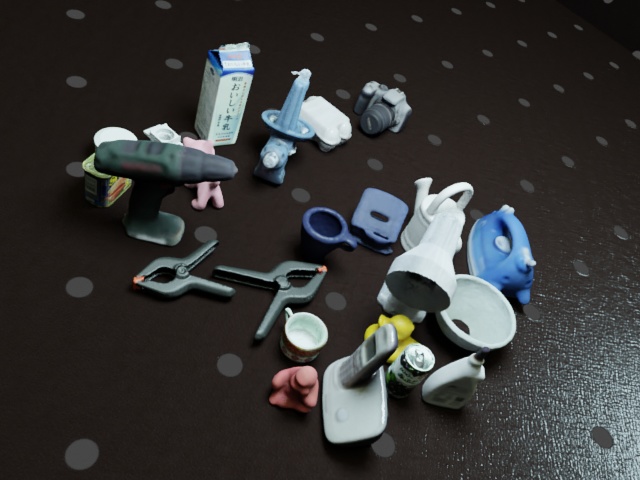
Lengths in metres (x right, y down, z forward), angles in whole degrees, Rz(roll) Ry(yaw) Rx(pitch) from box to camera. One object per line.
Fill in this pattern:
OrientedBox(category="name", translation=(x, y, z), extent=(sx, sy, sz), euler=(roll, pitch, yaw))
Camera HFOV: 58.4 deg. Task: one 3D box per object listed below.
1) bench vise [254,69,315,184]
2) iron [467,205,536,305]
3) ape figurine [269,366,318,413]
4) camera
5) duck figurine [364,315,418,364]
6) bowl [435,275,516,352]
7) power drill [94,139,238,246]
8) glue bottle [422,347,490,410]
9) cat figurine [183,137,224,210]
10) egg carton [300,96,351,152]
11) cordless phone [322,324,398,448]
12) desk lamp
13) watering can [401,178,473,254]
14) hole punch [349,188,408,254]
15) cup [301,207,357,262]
OrientedBox(category="bench vise", translation=(-0.061, -0.236, 1.213), extent=(0.122, 0.219, 0.207), euler=(8, 47, -16))
OrientedBox(category="iron", translation=(0.399, 0.007, 1.243), extent=(0.119, 0.141, 0.258), euler=(11, 47, -13))
OrientedBox(category="ape figurine", translation=(-0.032, 0.227, 0.897), extent=(0.076, 0.092, 0.077), euler=(-24, 62, -37))
OrientedBox(category="camera", translation=(0.151, -0.340, 1.481), extent=(0.143, 0.100, 0.137), euler=(37, 46, 12))
OrientedBox(category="duck figurine", translation=(0.140, 0.171, 1.025), extent=(0.104, 0.086, 0.077), euler=(27, 45, 2))
OrientedBox(category="bowl", translation=(0.288, 0.153, 1.112), extent=(0.168, 0.074, 0.167), euler=(12, 47, -13))
OrientedBox(category="power drill", translation=(-0.272, -0.087, 0.997), extent=(0.230, 0.208, 0.075), euler=(14, 46, -11))
OrientedBox(category="glue bottle", translation=(0.237, 0.226, 0.955), extent=(0.078, 0.173, 0.037), euler=(16, 46, -9))
OrientedBox(category="cat figurine", translation=(-0.228, -0.141, 1.129), extent=(0.067, 0.117, 0.127), euler=(-13, 56, -31))
OrientedBox(category="egg carton", translation=(0.002, -0.284, 1.389), extent=(0.150, 0.069, 0.107), euler=(40, 47, 14))
OrientedBox(category="cordless phone", translation=(0.071, 0.223, 0.879), extent=(0.094, 0.185, 0.147), euler=(9, 47, -15))
OrientedBox(category="desk lamp", translation=(0.185, 0.061, 1.054), extent=(0.118, 0.213, 0.203), euler=(28, 45, 3))
OrientedBox(category="watering can", translation=(0.245, -0.054, 1.196), extent=(0.172, 0.194, 0.101), euler=(44, 48, 18))
OrientedBox(category="hole punch", translation=(0.123, -0.040, 1.205), extent=(0.108, 0.091, 0.101), euler=(24, 45, -1))
OrientedBox(category="cup", translation=(0.010, 0.004, 1.115), extent=(0.117, 0.095, 0.092), euler=(31, 45, 6))
